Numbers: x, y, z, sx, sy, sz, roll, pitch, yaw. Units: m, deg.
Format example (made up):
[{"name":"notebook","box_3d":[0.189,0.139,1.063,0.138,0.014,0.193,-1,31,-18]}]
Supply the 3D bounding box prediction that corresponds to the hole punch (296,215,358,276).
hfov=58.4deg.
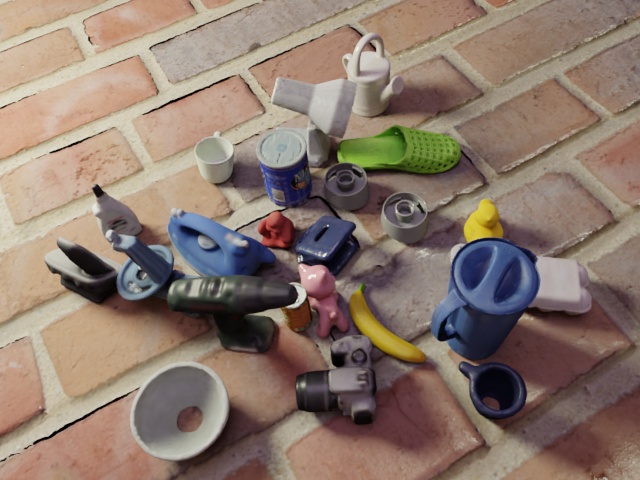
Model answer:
[{"name":"hole punch","box_3d":[0.010,0.004,1.140,0.101,0.091,0.109,30,65,21]}]

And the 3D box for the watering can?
[{"name":"watering can","box_3d":[0.119,-0.383,1.311,0.172,0.194,0.101,20,62,16]}]

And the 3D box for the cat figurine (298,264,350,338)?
[{"name":"cat figurine","box_3d":[0.006,0.102,1.063,0.067,0.118,0.127,-20,59,-8]}]

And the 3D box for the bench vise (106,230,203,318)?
[{"name":"bench vise","box_3d":[-0.292,0.050,1.058,0.207,0.220,0.121,-2,58,4]}]

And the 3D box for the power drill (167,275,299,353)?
[{"name":"power drill","box_3d":[-0.141,0.125,1.007,0.229,0.209,0.075,4,59,7]}]

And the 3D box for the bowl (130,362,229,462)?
[{"name":"bowl","box_3d":[-0.231,0.300,0.984,0.167,0.075,0.167,-2,58,3]}]

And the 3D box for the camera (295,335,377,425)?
[{"name":"camera","box_3d":[0.027,0.239,0.987,0.136,0.101,0.143,-5,58,2]}]

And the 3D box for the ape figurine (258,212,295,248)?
[{"name":"ape figurine","box_3d":[-0.088,-0.025,1.165,0.076,0.092,0.077,-36,62,-16]}]

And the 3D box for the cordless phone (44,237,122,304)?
[{"name":"cordless phone","box_3d":[-0.472,0.031,1.104,0.147,0.185,0.094,19,62,15]}]

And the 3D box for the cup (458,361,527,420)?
[{"name":"cup","box_3d":[0.278,0.256,0.961,0.117,0.095,0.092,34,67,23]}]

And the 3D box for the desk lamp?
[{"name":"desk lamp","box_3d":[-0.019,-0.257,1.232,0.203,0.214,0.118,5,59,8]}]

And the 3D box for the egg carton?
[{"name":"egg carton","box_3d":[0.426,0.085,1.070,0.150,0.069,0.107,5,59,7]}]

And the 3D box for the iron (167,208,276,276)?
[{"name":"iron","box_3d":[-0.222,-0.004,1.133,0.257,0.141,0.119,26,64,19]}]

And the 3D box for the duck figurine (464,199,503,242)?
[{"name":"duck figurine","box_3d":[0.330,-0.032,1.141,0.077,0.086,0.104,3,58,6]}]

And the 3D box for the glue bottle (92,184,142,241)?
[{"name":"glue bottle","box_3d":[-0.425,-0.058,1.163,0.078,0.173,0.037,-31,61,-14]}]
